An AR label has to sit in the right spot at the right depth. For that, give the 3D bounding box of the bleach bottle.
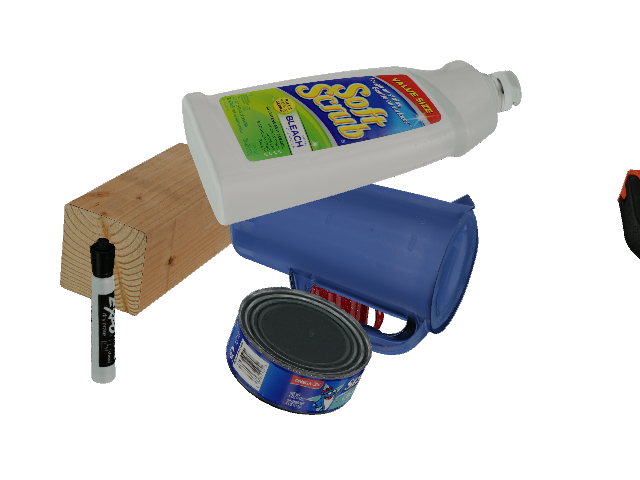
[{"bbox_3d":[0.029,-0.091,0.808,0.250,0.102,0.068,-16,-31,-12],"label":"bleach bottle"}]

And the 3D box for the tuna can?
[{"bbox_3d":[-0.014,0.067,0.656,0.086,0.034,0.086,16,29,-10],"label":"tuna can"}]

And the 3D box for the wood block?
[{"bbox_3d":[-0.160,-0.018,1.068,0.090,0.091,0.205,20,28,17],"label":"wood block"}]

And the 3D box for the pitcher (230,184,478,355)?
[{"bbox_3d":[0.029,0.007,1.094,0.243,0.145,0.149,17,23,21],"label":"pitcher"}]

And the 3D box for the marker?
[{"bbox_3d":[-0.167,0.054,0.819,0.020,0.121,0.020,4,25,-2],"label":"marker"}]

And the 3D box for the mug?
[{"bbox_3d":[0.034,0.088,1.426,0.117,0.081,0.093,18,27,30],"label":"mug"}]

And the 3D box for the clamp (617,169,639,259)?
[{"bbox_3d":[0.267,0.012,0.702,0.120,0.039,0.171,-4,45,-24],"label":"clamp"}]
